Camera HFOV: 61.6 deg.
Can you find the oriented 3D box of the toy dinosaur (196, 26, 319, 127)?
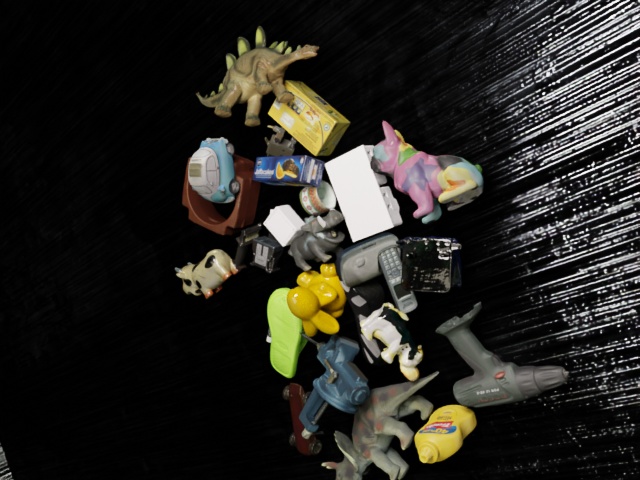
[{"bbox_3d":[-0.173,-0.373,1.267,0.472,0.105,0.198,-12,65,43],"label":"toy dinosaur"}]

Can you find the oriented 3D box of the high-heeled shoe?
[{"bbox_3d":[0.092,0.171,1.244,0.249,0.086,0.145,50,129,18],"label":"high-heeled shoe"}]

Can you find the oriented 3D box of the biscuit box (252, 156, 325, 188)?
[{"bbox_3d":[-0.078,-0.160,1.257,0.203,0.059,0.062,9,87,51],"label":"biscuit box"}]

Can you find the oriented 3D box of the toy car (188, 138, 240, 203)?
[{"bbox_3d":[-0.264,-0.164,1.293,0.109,0.103,0.161,7,105,31],"label":"toy car"}]

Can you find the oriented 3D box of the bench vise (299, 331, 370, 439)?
[{"bbox_3d":[0.015,0.346,1.258,0.224,0.128,0.240,37,99,47],"label":"bench vise"}]

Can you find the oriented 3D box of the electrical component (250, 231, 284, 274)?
[{"bbox_3d":[-0.132,0.018,1.376,0.075,0.048,0.119,24,113,27],"label":"electrical component"}]

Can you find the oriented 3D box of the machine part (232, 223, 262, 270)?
[{"bbox_3d":[-0.195,0.018,1.403,0.039,0.084,0.138,35,127,14],"label":"machine part"}]

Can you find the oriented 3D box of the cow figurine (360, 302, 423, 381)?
[{"bbox_3d":[0.171,0.216,1.147,0.098,0.068,0.167,-43,92,8],"label":"cow figurine"}]

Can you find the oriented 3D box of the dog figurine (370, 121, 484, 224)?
[{"bbox_3d":[0.206,-0.154,1.087,0.191,0.108,0.219,-31,74,23],"label":"dog figurine"}]

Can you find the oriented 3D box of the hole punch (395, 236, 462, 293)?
[{"bbox_3d":[0.236,0.050,1.124,0.142,0.092,0.115,2,90,34],"label":"hole punch"}]

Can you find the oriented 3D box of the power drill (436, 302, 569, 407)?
[{"bbox_3d":[0.350,0.232,1.090,0.232,0.086,0.207,-37,86,35],"label":"power drill"}]

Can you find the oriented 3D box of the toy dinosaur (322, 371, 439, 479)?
[{"bbox_3d":[0.135,0.428,1.244,0.192,0.131,0.404,26,106,26],"label":"toy dinosaur"}]

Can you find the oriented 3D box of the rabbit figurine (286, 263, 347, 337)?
[{"bbox_3d":[-0.017,0.144,1.250,0.122,0.173,0.162,-11,89,31],"label":"rabbit figurine"}]

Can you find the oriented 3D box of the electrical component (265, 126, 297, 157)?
[{"bbox_3d":[-0.097,-0.231,1.289,0.078,0.045,0.102,14,155,-6],"label":"electrical component"}]

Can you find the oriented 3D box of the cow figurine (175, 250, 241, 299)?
[{"bbox_3d":[-0.321,0.093,1.492,0.195,0.085,0.127,-40,83,34],"label":"cow figurine"}]

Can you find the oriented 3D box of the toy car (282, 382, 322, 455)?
[{"bbox_3d":[-0.044,0.464,1.399,0.089,0.053,0.202,3,104,43],"label":"toy car"}]

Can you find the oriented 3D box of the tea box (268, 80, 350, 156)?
[{"bbox_3d":[-0.026,-0.281,1.238,0.170,0.068,0.098,45,120,17],"label":"tea box"}]

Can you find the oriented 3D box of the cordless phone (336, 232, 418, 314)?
[{"bbox_3d":[0.124,0.087,1.169,0.184,0.147,0.089,67,165,1],"label":"cordless phone"}]

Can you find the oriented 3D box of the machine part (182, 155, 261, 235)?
[{"bbox_3d":[-0.258,-0.128,1.408,0.201,0.087,0.201,23,109,28],"label":"machine part"}]

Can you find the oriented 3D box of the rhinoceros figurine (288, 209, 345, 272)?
[{"bbox_3d":[-0.003,-0.004,1.247,0.112,0.073,0.190,55,138,4],"label":"rhinoceros figurine"}]
